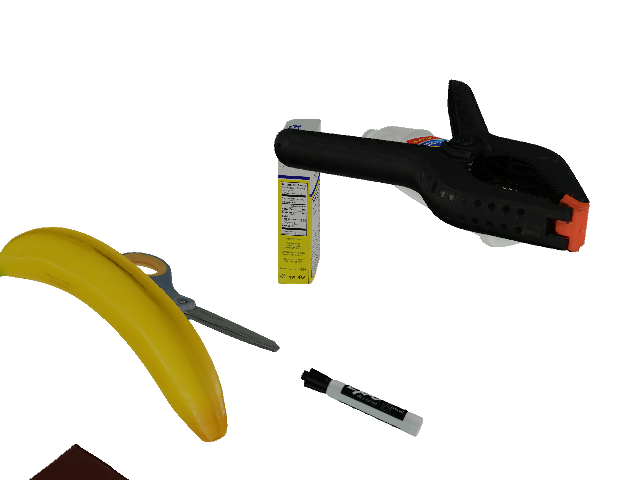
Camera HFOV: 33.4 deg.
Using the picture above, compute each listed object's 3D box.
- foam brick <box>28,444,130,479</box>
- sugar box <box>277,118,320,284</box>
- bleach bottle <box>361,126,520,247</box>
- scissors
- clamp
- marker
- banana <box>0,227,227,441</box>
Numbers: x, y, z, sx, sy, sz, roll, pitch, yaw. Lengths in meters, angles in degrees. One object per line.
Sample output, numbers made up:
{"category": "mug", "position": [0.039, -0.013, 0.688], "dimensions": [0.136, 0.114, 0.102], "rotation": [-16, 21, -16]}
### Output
{"category": "foam brick", "position": [-0.093, 0.136, 0.451], "dimensions": [0.078, 0.051, 0.052], "rotation": [24, 45, 31]}
{"category": "sugar box", "position": [-0.025, -0.046, 1.247], "dimensions": [0.048, 0.176, 0.093], "rotation": [1, 22, 7]}
{"category": "bleach bottle", "position": [0.118, -0.067, 1.056], "dimensions": [0.102, 0.068, 0.251], "rotation": [-12, 25, -33]}
{"category": "scissors", "position": [-0.112, 0.046, 0.885], "dimensions": [0.202, 0.016, 0.096], "rotation": [13, 24, 15]}
{"category": "clamp", "position": [0.079, -0.046, 0.675], "dimensions": [0.164, 0.036, 0.210], "rotation": [-17, 34, -23]}
{"category": "marker", "position": [0.037, 0.150, 0.996], "dimensions": [0.121, 0.020, 0.020], "rotation": [23, 6, 15]}
{"category": "banana", "position": [-0.127, 0.044, 0.657], "dimensions": [0.198, 0.070, 0.037], "rotation": [32, 29, 18]}
